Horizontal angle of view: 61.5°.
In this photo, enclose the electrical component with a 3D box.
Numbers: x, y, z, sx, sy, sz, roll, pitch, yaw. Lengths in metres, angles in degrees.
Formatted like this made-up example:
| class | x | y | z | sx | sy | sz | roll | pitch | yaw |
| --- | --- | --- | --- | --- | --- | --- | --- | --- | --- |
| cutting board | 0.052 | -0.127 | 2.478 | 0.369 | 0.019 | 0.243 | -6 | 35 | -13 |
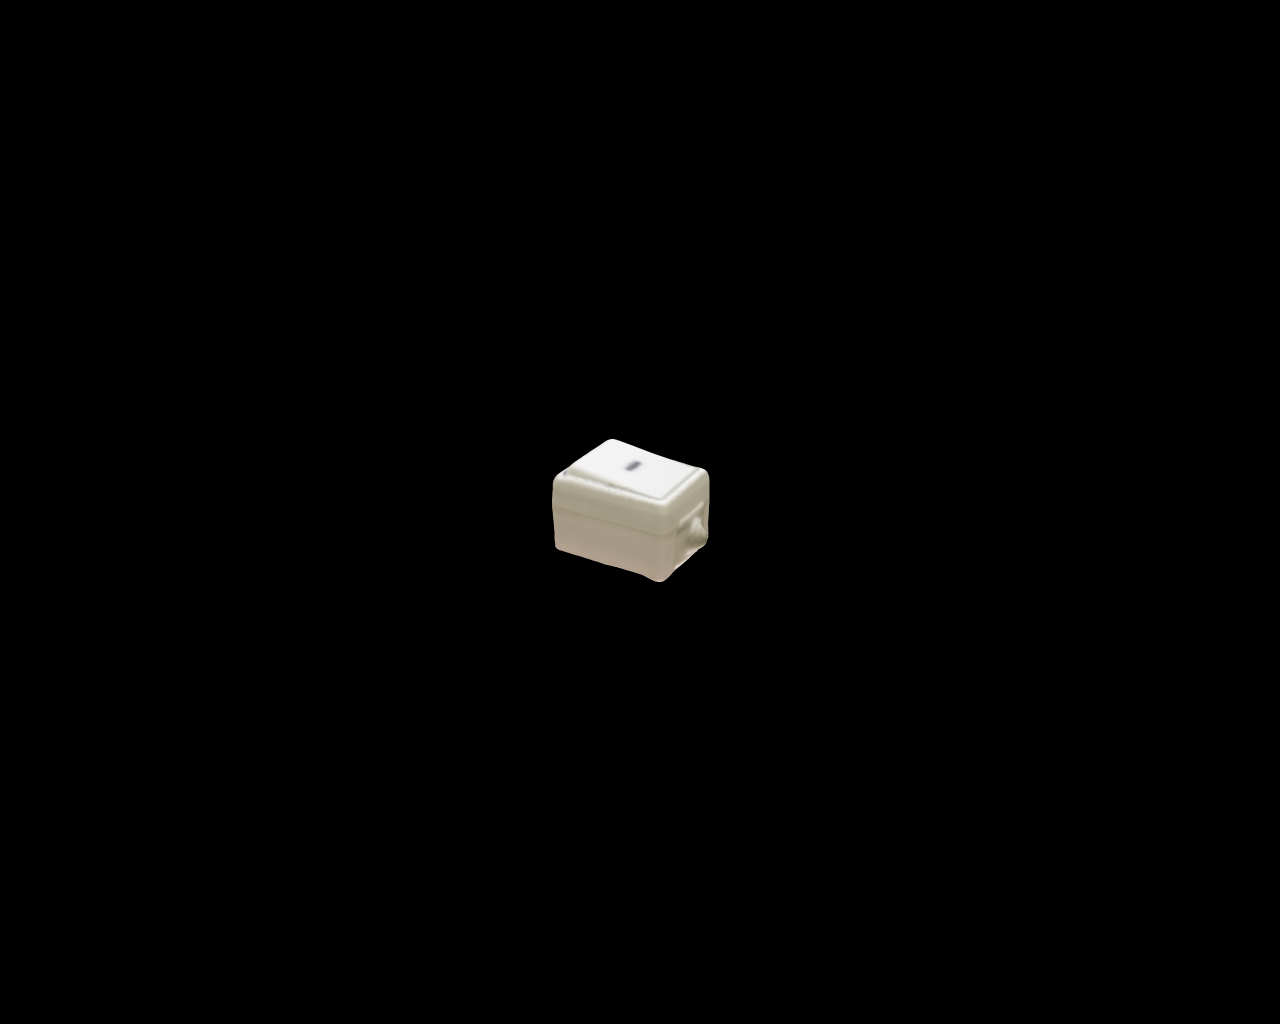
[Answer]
| class | x | y | z | sx | sy | sz | roll | pitch | yaw |
| --- | --- | --- | --- | --- | --- | --- | --- | --- | --- |
| electrical component | 0.001 | -0.003 | 0.650 | 0.096 | 0.061 | 0.062 | 16 | 32 | 27 |
